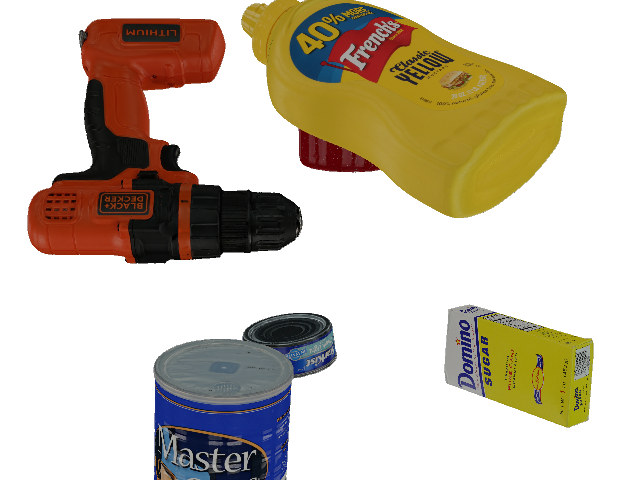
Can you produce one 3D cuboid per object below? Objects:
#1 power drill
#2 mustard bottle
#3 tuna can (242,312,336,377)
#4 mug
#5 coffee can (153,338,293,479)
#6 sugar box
[{"bbox_3d":[-0.106,-0.071,0.756,0.184,0.187,0.057,0,-32,-4],"label":"power drill"},{"bbox_3d":[0.029,-0.086,0.576,0.192,0.058,0.096,33,53,31],"label":"mustard bottle"},{"bbox_3d":[-0.029,0.097,0.991,0.086,0.034,0.086,-7,15,2],"label":"tuna can"},{"bbox_3d":[0.033,-0.105,0.897,0.117,0.081,0.093,-7,16,-26],"label":"mug"},{"bbox_3d":[-0.075,0.158,0.803,0.103,0.140,0.103,3,17,-1],"label":"coffee can"},{"bbox_3d":[0.216,0.136,1.187,0.048,0.093,0.177,-9,15,-43],"label":"sugar box"}]
